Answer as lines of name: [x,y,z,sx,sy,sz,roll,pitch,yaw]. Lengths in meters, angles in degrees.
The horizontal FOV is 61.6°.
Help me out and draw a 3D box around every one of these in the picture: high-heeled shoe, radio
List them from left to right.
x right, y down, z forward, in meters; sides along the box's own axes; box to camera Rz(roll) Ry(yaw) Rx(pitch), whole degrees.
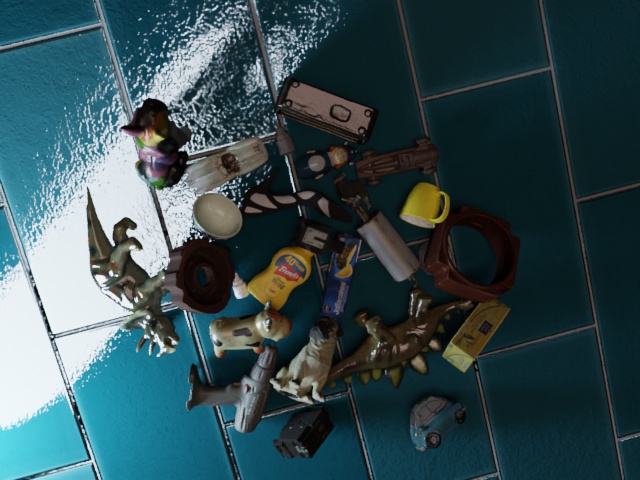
high-heeled shoe: [-0.057,-0.063,1.265,0.249,0.086,0.145,31,98,-4]
radio: [0.014,-0.287,1.210,0.230,0.131,0.073,18,94,-7]

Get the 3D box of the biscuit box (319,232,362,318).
biscuit box: [0.048,0.085,1.300,0.059,0.063,0.202,12,97,-5]

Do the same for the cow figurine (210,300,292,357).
cow figurine: [-0.163,0.207,1.262,0.195,0.085,0.127,-5,136,3]

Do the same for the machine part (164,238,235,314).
machine part: [-0.273,0.084,1.226,0.056,0.179,0.179,-9,101,38]

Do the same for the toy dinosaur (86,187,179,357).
toy dinosaur: [-0.450,0.086,1.240,0.192,0.131,0.404,-41,93,2]

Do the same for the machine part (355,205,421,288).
machine part: [0.164,0.014,1.292,0.079,0.079,0.243,-40,99,2]

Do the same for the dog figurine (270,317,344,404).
dog figurine: [-0.028,0.288,1.318,0.121,0.172,0.190,41,55,-29]

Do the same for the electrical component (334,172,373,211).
electrical component: [0.073,-0.112,1.261,0.078,0.045,0.102,-11,54,-15]

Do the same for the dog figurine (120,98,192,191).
dog figurine: [-0.356,-0.200,1.151,0.108,0.219,0.191,12,96,-3]

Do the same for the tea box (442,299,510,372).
tea box: [0.374,0.222,1.288,0.068,0.098,0.169,35,65,20]

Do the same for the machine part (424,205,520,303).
machine part: [0.361,0.033,1.265,0.201,0.087,0.201,19,69,-5]

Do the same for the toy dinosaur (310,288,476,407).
toy dinosaur: [0.165,0.261,1.316,0.472,0.105,0.198,-24,103,4]

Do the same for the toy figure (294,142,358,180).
toy figure: [0.017,-0.185,1.264,0.154,0.058,0.064,-19,122,-3]

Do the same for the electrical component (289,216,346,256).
electrical component: [-0.003,-0.004,1.243,0.119,0.048,0.074,17,94,-20]

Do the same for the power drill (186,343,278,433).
power drill: [-0.218,0.351,1.315,0.207,0.086,0.231,7,100,-13]

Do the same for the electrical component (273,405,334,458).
electrical component: [-0.034,0.464,1.311,0.115,0.134,0.058,-21,106,42]

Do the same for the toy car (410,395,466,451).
toy car: [0.283,0.447,1.352,0.161,0.109,0.103,-40,82,-7]

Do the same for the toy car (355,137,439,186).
toy car: [0.186,-0.186,1.279,0.202,0.053,0.089,-12,101,-4]

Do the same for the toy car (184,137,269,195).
toy car: [-0.217,-0.172,1.246,0.202,0.056,0.073,-26,99,-1]
